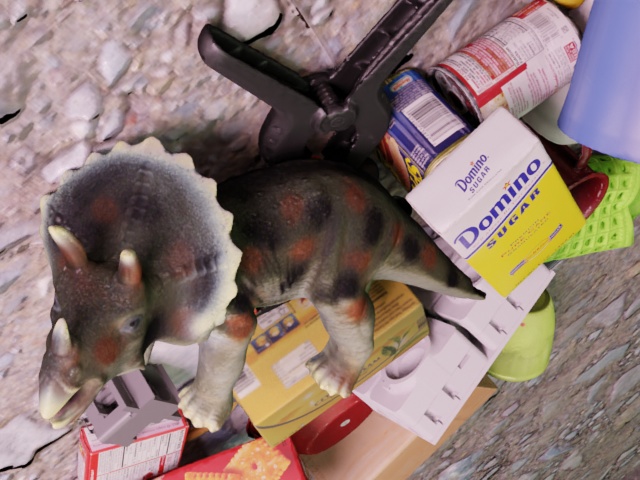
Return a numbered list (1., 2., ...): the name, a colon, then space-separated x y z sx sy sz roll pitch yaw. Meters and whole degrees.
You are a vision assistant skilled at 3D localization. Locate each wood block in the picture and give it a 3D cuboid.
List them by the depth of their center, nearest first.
1. wood block: 0.085 0.201 1.187 0.206 0.090 0.090 -48 150 16

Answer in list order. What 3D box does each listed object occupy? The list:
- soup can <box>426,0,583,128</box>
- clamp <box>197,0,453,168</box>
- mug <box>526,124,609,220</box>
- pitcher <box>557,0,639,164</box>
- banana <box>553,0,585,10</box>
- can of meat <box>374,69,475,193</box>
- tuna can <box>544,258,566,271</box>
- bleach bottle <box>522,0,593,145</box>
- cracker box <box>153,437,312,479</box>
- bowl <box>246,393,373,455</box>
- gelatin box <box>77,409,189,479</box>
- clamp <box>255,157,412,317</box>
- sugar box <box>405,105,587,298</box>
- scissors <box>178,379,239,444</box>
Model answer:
1. soup can: 0.139 -0.125 0.793 0.102 0.068 0.068 -35 152 -11
2. clamp: -0.005 -0.091 0.694 0.164 0.036 0.210 -15 153 -18
3. mug: 0.200 -0.059 0.948 0.093 0.081 0.117 -18 146 -34
4. pitcher: 0.250 -0.170 0.701 0.144 0.149 0.243 -13 121 -39
5. banana: 0.183 -0.227 0.729 0.069 0.037 0.198 -25 149 -24
6. can of meat: 0.080 -0.068 0.789 0.057 0.084 0.102 -36 152 -6
7. tuna can: 0.234 0.008 1.140 0.086 0.034 0.086 -29 151 -18
8. bleach bottle: 0.244 -0.194 0.827 0.102 0.068 0.251 -16 142 -35
9. cracker box: -0.111 0.249 0.971 0.213 0.072 0.164 -19 159 -3
10. bowl: 0.007 0.163 1.059 0.162 0.055 0.162 -34 157 -17
11. gelatin box: -0.160 0.178 0.910 0.089 0.030 0.073 -13 144 -25
12. clamp: -0.005 0.001 0.836 0.171 0.039 0.120 -37 151 -3
13. sugar box: 0.134 -0.021 0.781 0.093 0.048 0.176 -44 153 6
14. scissors: -0.059 0.116 0.966 0.201 0.016 0.096 -37 152 -4
